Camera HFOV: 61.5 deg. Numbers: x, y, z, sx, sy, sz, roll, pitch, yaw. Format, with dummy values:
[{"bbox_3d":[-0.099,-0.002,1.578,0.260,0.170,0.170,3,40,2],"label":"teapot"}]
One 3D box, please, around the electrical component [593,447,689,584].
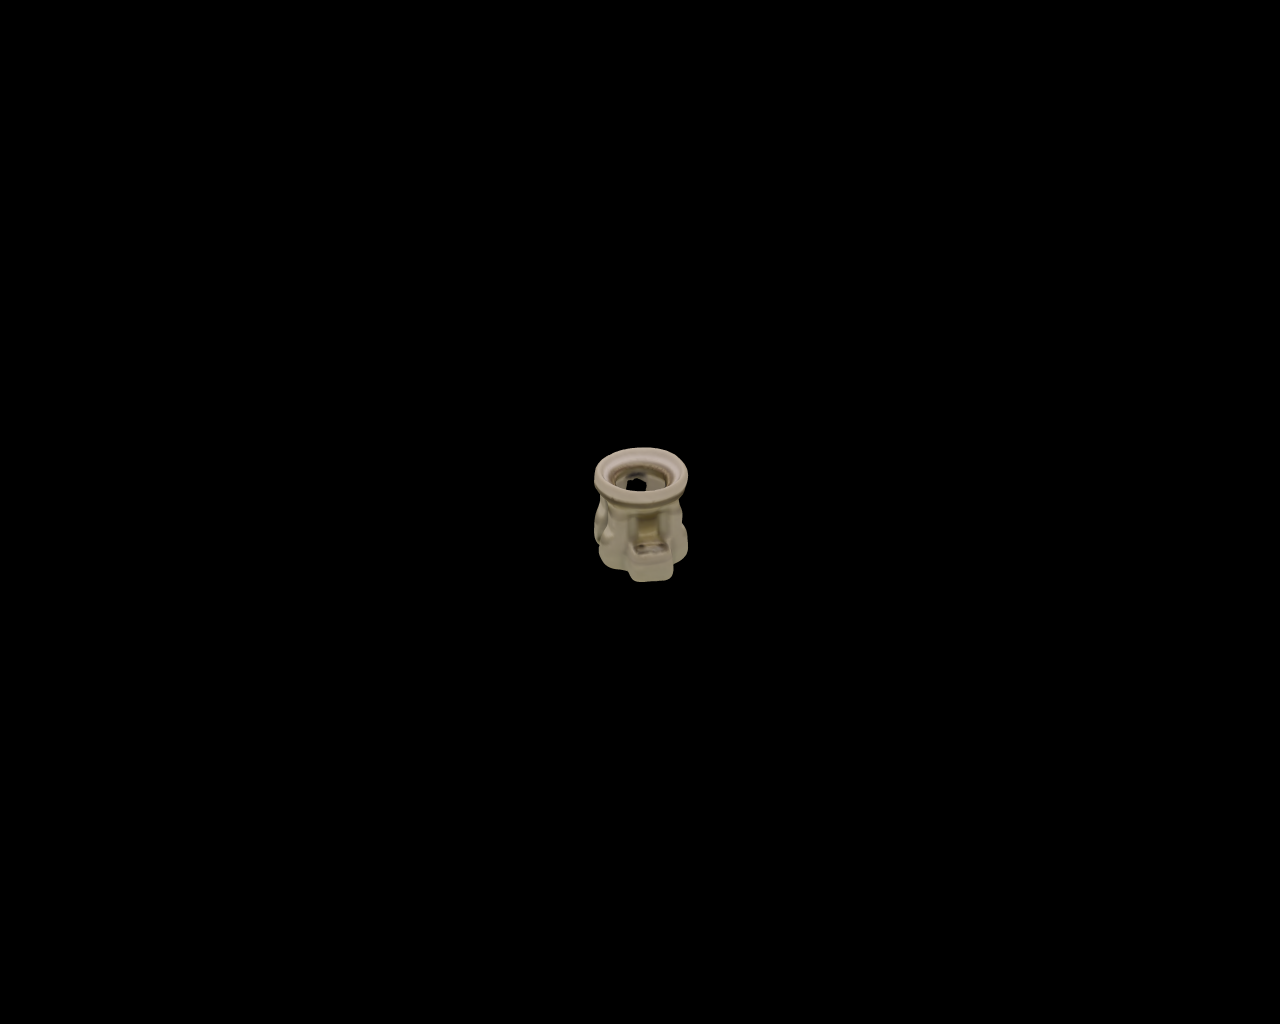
[{"bbox_3d":[0.001,-0.003,0.650,0.058,0.056,0.078,-6,33,-9],"label":"electrical component"}]
